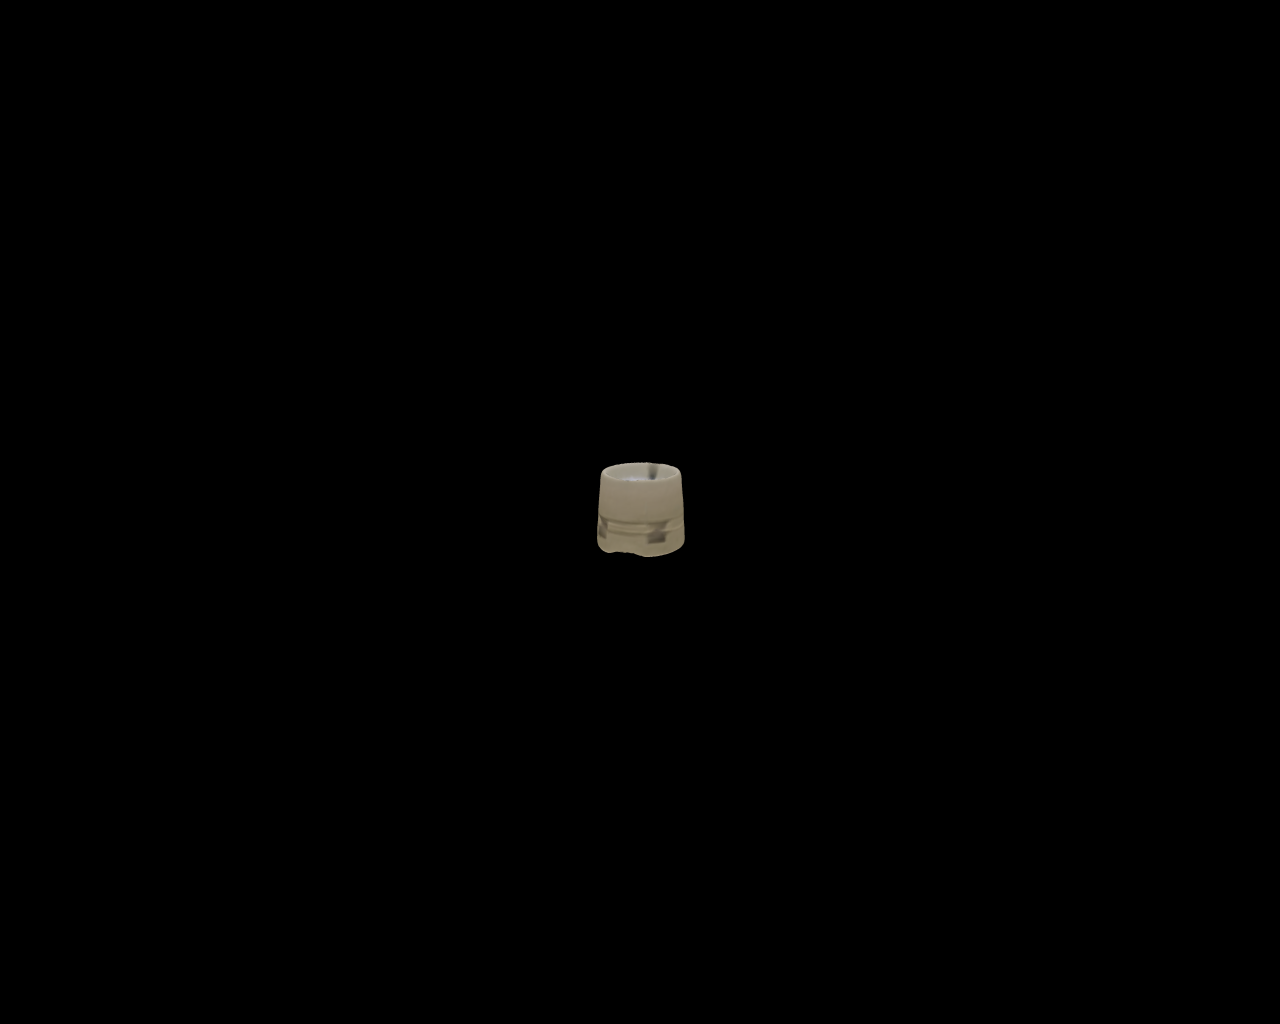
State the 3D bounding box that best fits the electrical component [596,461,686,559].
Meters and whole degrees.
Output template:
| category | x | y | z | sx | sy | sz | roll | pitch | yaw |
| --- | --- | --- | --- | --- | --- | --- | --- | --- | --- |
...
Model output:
| category | x | y | z | sx | sy | sz | roll | pitch | yaw |
| --- | --- | --- | --- | --- | --- | --- | --- | --- | --- |
| electrical component | 0.001 | -0.003 | 0.650 | 0.055 | 0.047 | 0.055 | 0 | 16 | 0 |
